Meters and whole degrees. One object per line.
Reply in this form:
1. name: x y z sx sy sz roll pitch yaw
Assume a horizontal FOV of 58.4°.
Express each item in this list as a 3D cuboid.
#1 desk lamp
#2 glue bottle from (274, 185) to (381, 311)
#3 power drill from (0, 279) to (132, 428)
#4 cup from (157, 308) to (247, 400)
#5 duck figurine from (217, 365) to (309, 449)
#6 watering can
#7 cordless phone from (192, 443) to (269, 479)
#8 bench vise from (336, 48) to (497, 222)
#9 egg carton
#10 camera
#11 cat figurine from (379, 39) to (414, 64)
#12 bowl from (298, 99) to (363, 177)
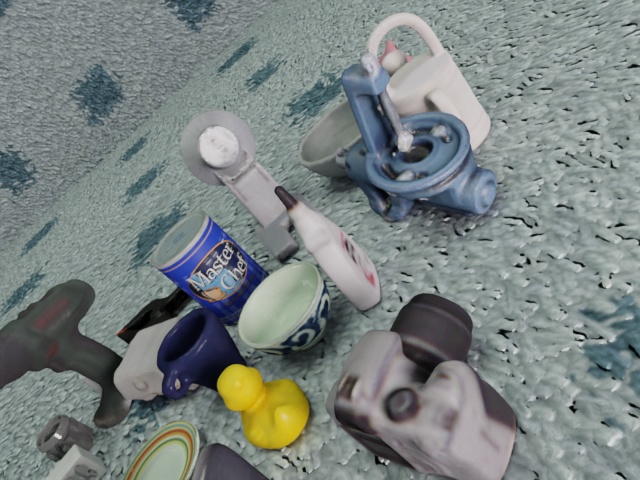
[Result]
1. desk lamp: -0.114 -0.099 0.881 0.118 0.214 0.202 -44 29 -2
2. glue bottle: 0.006 0.002 0.638 0.037 0.173 0.078 -34 30 15
3. power drill: -0.363 0.178 0.823 0.075 0.209 0.229 -23 34 31
4. cup: -0.139 0.154 0.695 0.091 0.095 0.118 -23 35 32
5. duck figurine: -0.068 0.166 0.600 0.104 0.086 0.077 7 55 54
6. watering can: 0.126 -0.199 0.738 0.101 0.194 0.172 -48 29 -10
7. cordless phone: -0.032 0.228 0.368 0.094 0.185 0.147 -28 32 25
8. bench vise: 0.070 -0.105 0.654 0.206 0.220 0.121 -12 41 43
9. egg carton: -0.219 0.169 0.800 0.150 0.070 0.107 -22 35 32
10. camera: 0.084 0.109 0.473 0.142 0.101 0.137 -3 47 49
11. cat figurine: 0.134 -0.250 0.876 0.067 0.118 0.127 -46 29 -5
12. bowl: 0.051 -0.152 0.892 0.167 0.075 0.167 -30 31 21
